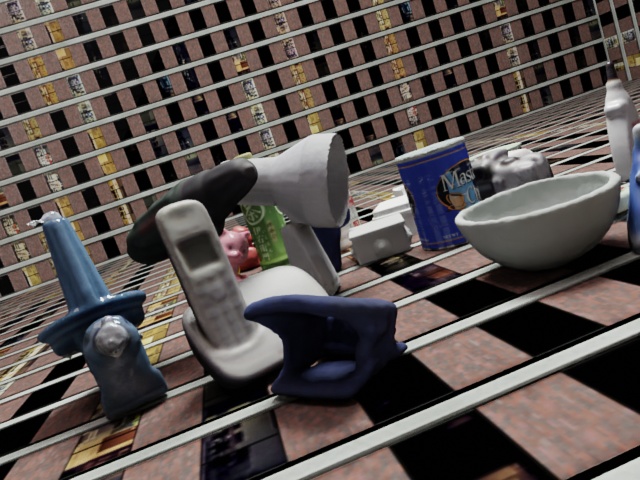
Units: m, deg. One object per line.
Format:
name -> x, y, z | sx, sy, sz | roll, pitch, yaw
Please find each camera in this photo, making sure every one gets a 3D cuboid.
camera -> 0.301, -0.098, 0.896 | 0.142, 0.101, 0.137 | -10, 13, 46

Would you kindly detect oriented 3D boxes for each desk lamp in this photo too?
desk lamp -> -0.041, -0.020, 0.762 | 0.203, 0.213, 0.118 | -16, 9, 18

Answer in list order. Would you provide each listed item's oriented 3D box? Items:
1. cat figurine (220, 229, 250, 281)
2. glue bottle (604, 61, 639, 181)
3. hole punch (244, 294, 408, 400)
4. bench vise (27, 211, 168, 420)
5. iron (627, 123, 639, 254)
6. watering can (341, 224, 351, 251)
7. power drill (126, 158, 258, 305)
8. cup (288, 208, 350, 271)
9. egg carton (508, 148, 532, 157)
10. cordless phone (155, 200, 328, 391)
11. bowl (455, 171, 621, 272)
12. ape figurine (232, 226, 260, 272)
cat figurine -> -0.176, 0.034, 1.031 | 0.128, 0.118, 0.067 | -20, 9, -9
glue bottle -> 0.446, -0.178, 0.846 | 0.037, 0.173, 0.078 | -10, 13, 45
hole punch -> 0.004, 0.074, 0.488 | 0.108, 0.091, 0.101 | -11, 12, 42
bench vise -> -0.235, 0.066, 0.618 | 0.206, 0.220, 0.122 | -10, 13, 45
iron -> 0.376, -0.097, 0.592 | 0.259, 0.141, 0.118 | -25, 11, -34
watering can -> -0.005, -0.071, 1.066 | 0.101, 0.194, 0.172 | -27, 12, -40
power drill -> -0.131, 0.026, 0.685 | 0.228, 0.208, 0.076 | -13, 11, 35
cup -> 0.008, 0.003, 0.907 | 0.118, 0.095, 0.091 | -24, 10, -28
egg carton -> 0.333, -0.121, 1.074 | 0.151, 0.069, 0.107 | -23, 10, -25
cordless phone -> -0.074, 0.038, 0.569 | 0.148, 0.185, 0.093 | -25, 11, -35
bowl -> 0.231, -0.012, 0.598 | 0.167, 0.075, 0.167 | -18, 9, 3
ape figurine -> -0.157, 0.015, 1.196 | 0.076, 0.092, 0.078 | -17, 9, 11
